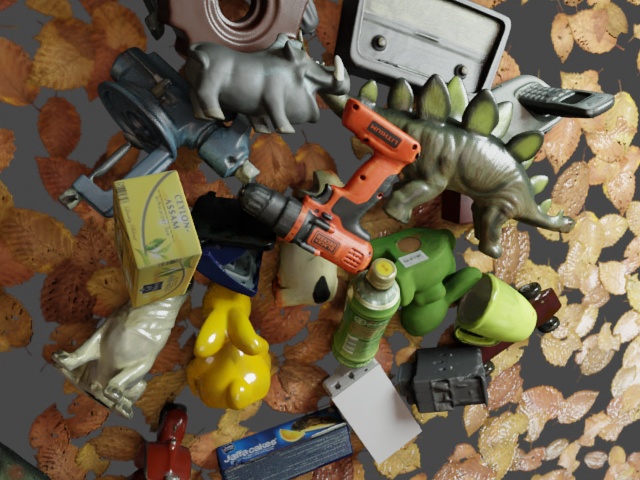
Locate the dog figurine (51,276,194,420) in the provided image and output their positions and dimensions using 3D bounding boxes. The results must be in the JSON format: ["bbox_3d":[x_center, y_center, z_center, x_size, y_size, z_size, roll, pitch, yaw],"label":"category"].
[{"bbox_3d":[-0.241,0.125,0.720,0.121,0.172,0.190,39,57,-6],"label":"dog figurine"}]

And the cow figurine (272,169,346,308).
[{"bbox_3d":[-0.002,-0.002,0.761,0.127,0.085,0.194,3,99,-13],"label":"cow figurine"}]

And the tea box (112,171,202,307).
[{"bbox_3d":[-0.186,0.005,0.599,0.068,0.169,0.098,-14,77,-25],"label":"tea box"}]

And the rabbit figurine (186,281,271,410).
[{"bbox_3d":[-0.130,0.134,0.729,0.122,0.162,0.173,-2,85,-5],"label":"rabbit figurine"}]

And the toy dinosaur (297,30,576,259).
[{"bbox_3d":[0.161,-0.116,0.722,0.471,0.105,0.198,21,111,-12],"label":"toy dinosaur"}]

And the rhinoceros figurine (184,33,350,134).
[{"bbox_3d":[-0.058,-0.176,0.609,0.190,0.073,0.112,-1,98,-24],"label":"rhinoceros figurine"}]

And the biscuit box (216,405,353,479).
[{"bbox_3d":[-0.055,0.326,0.829,0.203,0.059,0.062,-16,108,-14],"label":"biscuit box"}]

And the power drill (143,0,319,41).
[{"bbox_3d":[-0.126,-0.322,0.652,0.207,0.086,0.231,-29,117,-5],"label":"power drill"}]

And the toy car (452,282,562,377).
[{"bbox_3d":[0.315,0.149,0.911,0.202,0.053,0.089,-35,99,-4],"label":"toy car"}]

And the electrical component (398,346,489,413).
[{"bbox_3d":[0.191,0.215,0.841,0.134,0.115,0.058,-9,101,14],"label":"electrical component"}]

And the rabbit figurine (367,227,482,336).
[{"bbox_3d":[0.157,0.066,0.829,0.159,0.121,0.170,-27,127,-17],"label":"rabbit figurine"}]

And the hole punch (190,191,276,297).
[{"bbox_3d":[-0.119,0.004,0.706,0.116,0.142,0.092,11,125,-6],"label":"hole punch"}]

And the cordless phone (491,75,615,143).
[{"bbox_3d":[0.305,-0.172,0.766,0.147,0.184,0.088,-28,113,-10],"label":"cordless phone"}]

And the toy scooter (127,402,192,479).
[{"bbox_3d":[-0.219,0.329,0.738,0.075,0.135,0.183,16,98,-22],"label":"toy scooter"}]

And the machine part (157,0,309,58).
[{"bbox_3d":[-0.096,-0.273,0.615,0.179,0.056,0.179,-13,121,-23],"label":"machine part"}]

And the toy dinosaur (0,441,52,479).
[{"bbox_3d":[-0.405,0.388,0.709,0.192,0.131,0.404,-4,99,-29],"label":"toy dinosaur"}]

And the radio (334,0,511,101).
[{"bbox_3d":[0.139,-0.274,0.749,0.229,0.073,0.131,12,98,-18],"label":"radio"}]

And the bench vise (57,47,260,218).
[{"bbox_3d":[-0.197,-0.108,0.646,0.223,0.129,0.240,46,68,-13],"label":"bench vise"}]
